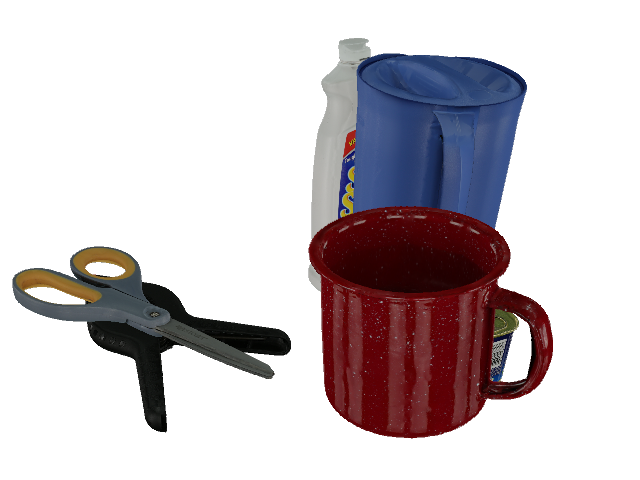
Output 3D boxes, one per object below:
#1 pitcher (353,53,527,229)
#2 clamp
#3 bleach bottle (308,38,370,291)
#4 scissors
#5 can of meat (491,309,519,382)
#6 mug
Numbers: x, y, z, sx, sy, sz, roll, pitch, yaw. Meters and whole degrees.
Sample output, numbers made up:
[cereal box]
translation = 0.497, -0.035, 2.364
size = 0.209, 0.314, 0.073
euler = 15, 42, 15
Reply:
[pitcher]
translation = 0.087, -0.022, 0.875
size = 0.145, 0.243, 0.149
euler = 24, 33, 34
[clamp]
translation = -0.142, 0.085, 1.001
size = 0.164, 0.036, 0.210
euler = -22, 42, -35
[bleach bottle]
translation = 0.032, -0.076, 1.077
size = 0.102, 0.251, 0.068
euler = -11, 23, -17
[scissors]
translation = -0.110, 0.043, 0.722
size = 0.202, 0.016, 0.096
euler = 12, 30, 14
[can of meat]
translation = 0.165, 0.102, 1.175
size = 0.057, 0.084, 0.102
euler = -13, 40, -26
[mug]
translation = 0.052, 0.041, 0.504
size = 0.117, 0.081, 0.093
euler = 11, 29, 24
